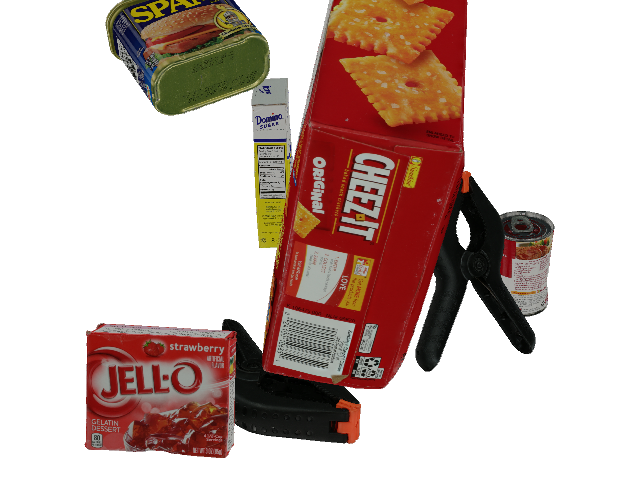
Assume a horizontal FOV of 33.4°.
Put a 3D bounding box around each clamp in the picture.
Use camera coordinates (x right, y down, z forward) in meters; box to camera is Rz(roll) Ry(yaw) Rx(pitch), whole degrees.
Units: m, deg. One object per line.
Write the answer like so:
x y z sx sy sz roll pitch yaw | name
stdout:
0.119 0.030 0.917 0.120 0.171 0.039 -16 1 -34 | clamp
-0.052 0.111 0.846 0.210 0.036 0.164 11 20 29 | clamp

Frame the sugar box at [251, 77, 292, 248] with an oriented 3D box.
-0.054 -0.089 1.227 0.048 0.176 0.093 -4 26 1 | sugar box

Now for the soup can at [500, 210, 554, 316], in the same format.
0.228 0.027 1.210 0.068 0.102 0.068 -2 29 1 | soup can

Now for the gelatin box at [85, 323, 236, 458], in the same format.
-0.096 0.090 0.644 0.089 0.073 0.030 3 6 6 | gelatin box

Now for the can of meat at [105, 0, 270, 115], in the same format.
-0.100 -0.148 0.814 0.102 0.084 0.057 -23 -36 -19 | can of meat

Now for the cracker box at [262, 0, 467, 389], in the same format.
0.028 -0.058 0.540 0.072 0.213 0.164 11 -45 0 | cracker box
